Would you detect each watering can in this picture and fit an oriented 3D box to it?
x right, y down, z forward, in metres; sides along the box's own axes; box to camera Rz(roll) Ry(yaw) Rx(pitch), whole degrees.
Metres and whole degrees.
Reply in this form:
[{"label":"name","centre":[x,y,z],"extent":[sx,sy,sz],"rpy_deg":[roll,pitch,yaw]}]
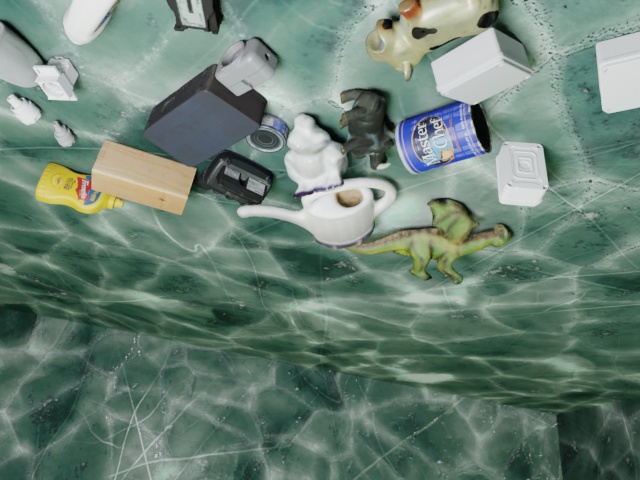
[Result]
[{"label":"watering can","centre":[0.004,-0.059,1.171],"extent":[0.347,0.106,0.220],"rpy_deg":[-11,150,2]}]

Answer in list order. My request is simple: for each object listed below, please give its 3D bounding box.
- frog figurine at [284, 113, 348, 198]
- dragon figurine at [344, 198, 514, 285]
[{"label":"frog figurine","centre":[-0.015,-0.177,1.025],"extent":[0.137,0.124,0.157],"rpy_deg":[0,115,43]},{"label":"dragon figurine","centre":[0.269,-0.018,1.253],"extent":[0.410,0.125,0.237],"rpy_deg":[9,134,-7]}]
